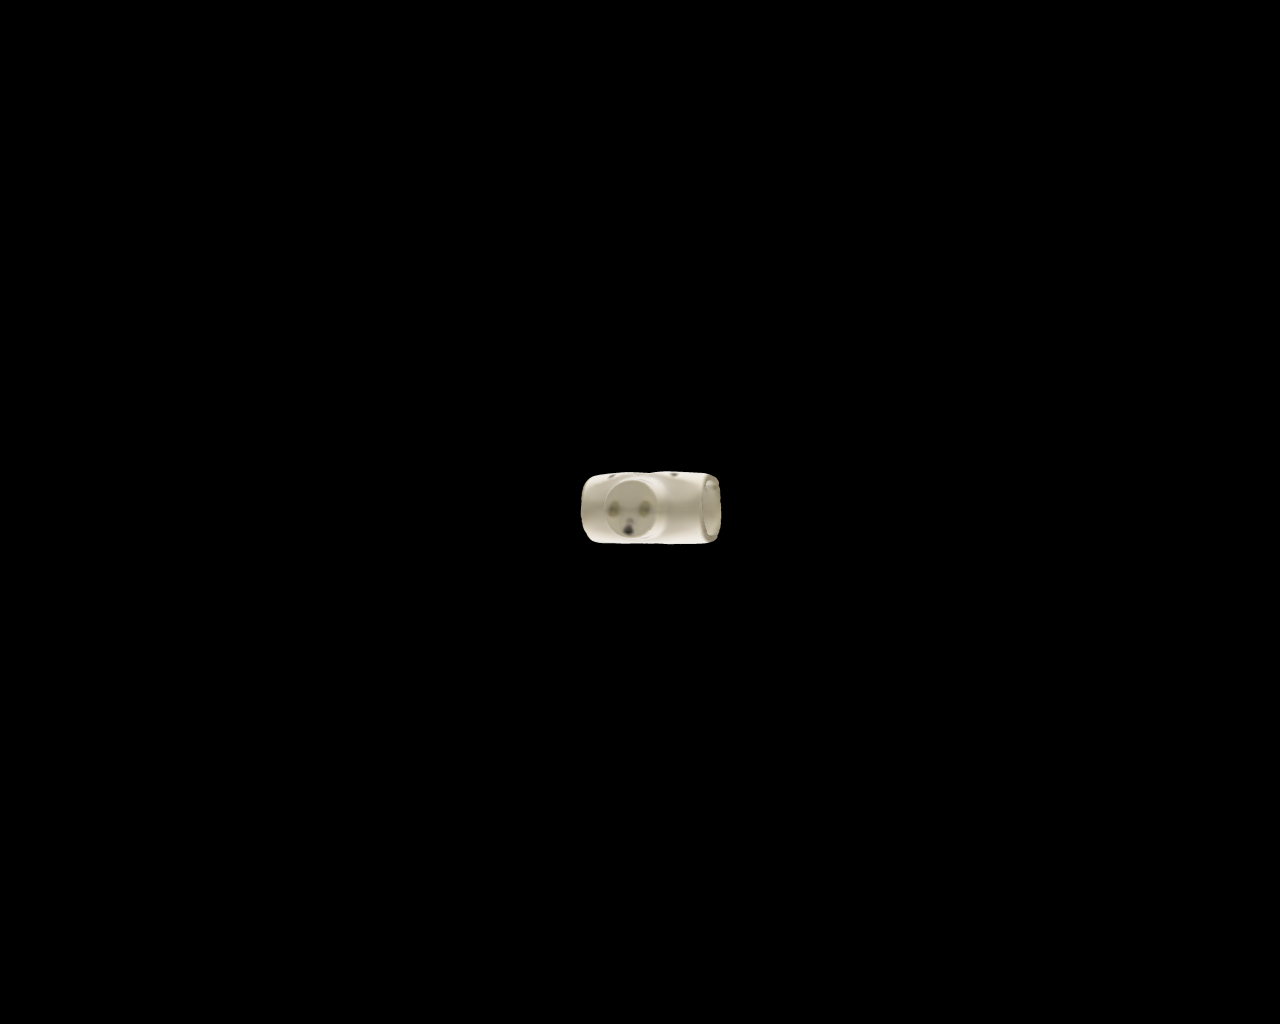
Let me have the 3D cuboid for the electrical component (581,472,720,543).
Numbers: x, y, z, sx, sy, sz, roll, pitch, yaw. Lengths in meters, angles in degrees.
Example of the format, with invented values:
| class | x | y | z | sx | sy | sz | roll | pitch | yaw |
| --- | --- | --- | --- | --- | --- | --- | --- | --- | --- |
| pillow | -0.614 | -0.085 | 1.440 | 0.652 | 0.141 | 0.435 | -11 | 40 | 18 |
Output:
| class | x | y | z | sx | sy | sz | roll | pitch | yaw |
| --- | --- | --- | --- | --- | --- | --- | --- | --- | --- |
| electrical component | 0.001 | -0.003 | 0.650 | 0.077 | 0.043 | 0.079 | 0 | 0 | 21 |
